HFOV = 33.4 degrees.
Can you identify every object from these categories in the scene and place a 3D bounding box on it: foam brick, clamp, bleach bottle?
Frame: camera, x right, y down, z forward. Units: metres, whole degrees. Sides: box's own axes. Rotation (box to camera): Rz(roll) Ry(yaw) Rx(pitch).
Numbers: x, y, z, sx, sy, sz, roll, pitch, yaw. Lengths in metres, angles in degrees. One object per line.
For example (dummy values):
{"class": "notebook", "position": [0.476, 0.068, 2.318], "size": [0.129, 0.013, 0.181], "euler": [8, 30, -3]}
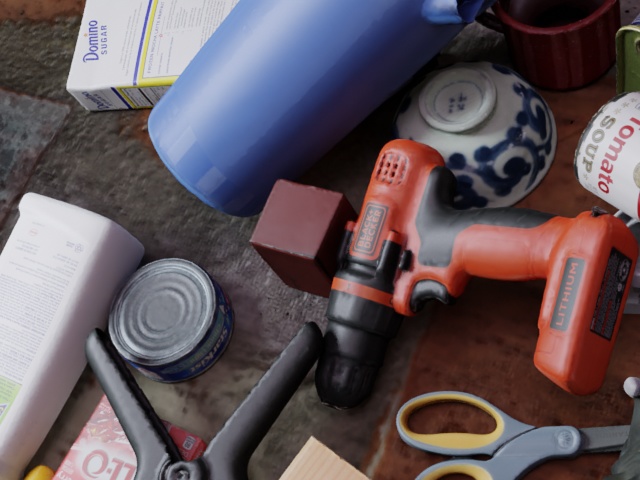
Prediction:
{"class": "foam brick", "position": [-0.005, 0.001, 0.734], "size": [0.053, 0.078, 0.051], "euler": [15, 71, 25]}
{"class": "clamp", "position": [-0.072, 0.146, 0.672], "size": [0.165, 0.036, 0.210], "euler": [-10, 68, 14]}
{"class": "bleach bottle", "position": [-0.225, 0.094, 0.771], "size": [0.103, 0.068, 0.250], "euler": [17, 73, 30]}

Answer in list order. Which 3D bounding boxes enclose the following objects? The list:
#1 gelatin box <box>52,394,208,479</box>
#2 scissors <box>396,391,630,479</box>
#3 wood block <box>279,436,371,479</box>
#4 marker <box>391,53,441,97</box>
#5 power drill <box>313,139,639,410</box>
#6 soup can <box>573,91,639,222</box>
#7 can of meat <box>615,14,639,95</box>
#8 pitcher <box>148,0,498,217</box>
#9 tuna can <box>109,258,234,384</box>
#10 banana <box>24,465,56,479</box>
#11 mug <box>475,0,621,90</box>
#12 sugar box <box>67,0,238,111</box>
{"class": "gelatin box", "position": [-0.126, 0.153, 0.724], "size": [0.089, 0.030, 0.073], "euler": [22, 73, 27]}
{"class": "scissors", "position": [0.139, 0.140, 0.648], "size": [0.202, 0.016, 0.096], "euler": [7, 66, 23]}
{"class": "wood block", "position": [-0.022, 0.231, 0.613], "size": [0.091, 0.090, 0.206], "euler": [31, 77, 30]}
{"class": "marker", "position": [0.041, -0.110, 0.811], "size": [0.121, 0.020, 0.020], "euler": [-36, 58, -2]}
{"class": "power drill", "position": [0.088, 0.036, 0.662], "size": [0.188, 0.057, 0.184], "euler": [14, 86, 37]}
{"class": "soup can", "position": [0.206, -0.036, 0.614], "size": [0.068, 0.068, 0.102], "euler": [-44, 50, -7]}
{"class": "can of meat", "position": [0.244, -0.130, 0.704], "size": [0.057, 0.102, 0.084], "euler": [35, 77, 29]}
{"class": "pitcher", "position": [-0.009, -0.138, 0.739], "size": [0.145, 0.149, 0.243], "euler": [45, 111, -5]}
{"class": "tuna can", "position": [-0.107, 0.057, 0.765], "size": [0.086, 0.033, 0.086], "euler": [-8, 61, 15]}
{"class": "banana", "position": [-0.187, 0.246, 0.696], "size": [0.069, 0.037, 0.198], "euler": [-16, 59, -11]}
{"class": "mug", "position": [0.159, -0.162, 0.760], "size": [0.117, 0.081, 0.093], "euler": [11, 68, 23]}
{"class": "sugar box", "position": [-0.113, -0.157, 0.872], "size": [0.176, 0.048, 0.093], "euler": [-1, 66, 21]}
